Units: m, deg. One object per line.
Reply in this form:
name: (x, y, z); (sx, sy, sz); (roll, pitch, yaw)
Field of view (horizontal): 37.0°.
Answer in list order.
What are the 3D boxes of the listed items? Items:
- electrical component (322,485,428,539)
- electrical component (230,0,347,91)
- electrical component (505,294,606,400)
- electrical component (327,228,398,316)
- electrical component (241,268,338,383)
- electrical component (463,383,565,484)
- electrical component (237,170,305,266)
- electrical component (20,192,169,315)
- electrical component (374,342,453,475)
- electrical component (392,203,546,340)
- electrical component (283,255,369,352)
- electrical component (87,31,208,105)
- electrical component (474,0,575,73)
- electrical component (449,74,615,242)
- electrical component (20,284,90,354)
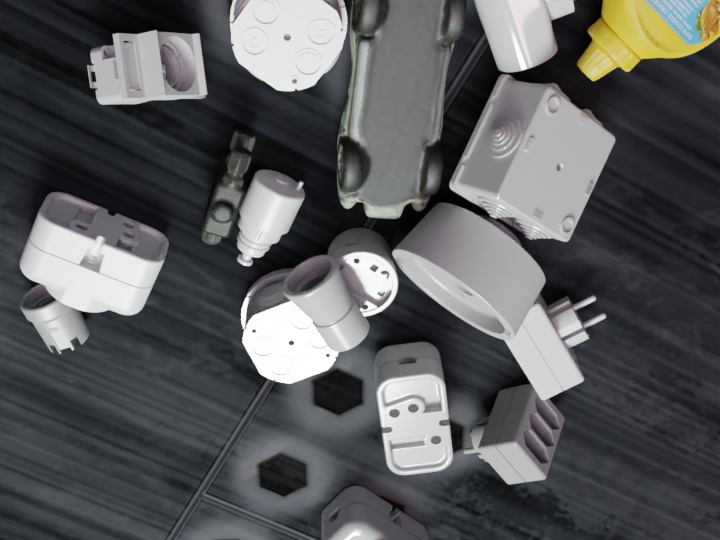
electrical component: (0.014, 0.241, 0.938); (0.095, 0.059, 0.053); (36, 111, -19)
electrical component: (-0.048, -0.164, 0.725); (0.080, 0.051, 0.080); (-1, 118, -2)
electrical component: (0.155, 0.045, 0.845); (0.076, 0.047, 0.083); (-28, 115, 12)
electrical component: (0.000, 0.000, 0.815); (0.055, 0.047, 0.055); (-1, 118, -1)
electrical component: (-0.053, 0.043, 0.835); (0.080, 0.051, 0.080); (-1, 118, -2)
electrical component: (0.119, 0.137, 0.888); (0.077, 0.065, 0.047); (-19, 121, 41)
electrical component: (-0.071, -0.038, 0.797); (0.040, 0.040, 0.078); (22, 116, -13)
electrical component: (-0.199, -0.009, 0.801); (0.095, 0.053, 0.059); (22, 115, -13)
electrical component: (0.043, 0.109, 0.868); (0.054, 0.059, 0.095); (-7, 118, 2)
electrical component: (0.085, -0.005, 0.785); (0.108, 0.108, 0.060); (41, 80, -21)
electrical component: (-0.021, 0.027, 0.778); (0.044, 0.044, 0.065); (-25, 122, 11)
electrical component: (-0.144, -0.134, 0.725); (0.064, 0.081, 0.042); (-5, 95, 30)
electrical component: (0.119, -0.184, 0.724); (0.079, 0.043, 0.077); (-20, 117, 8)
electrical component: (0.122, -0.075, 0.747); (0.100, 0.048, 0.099); (26, 88, -39)
electrical component: (-0.235, 0.036, 0.832); (0.040, 0.040, 0.046); (-15, 123, 6)
